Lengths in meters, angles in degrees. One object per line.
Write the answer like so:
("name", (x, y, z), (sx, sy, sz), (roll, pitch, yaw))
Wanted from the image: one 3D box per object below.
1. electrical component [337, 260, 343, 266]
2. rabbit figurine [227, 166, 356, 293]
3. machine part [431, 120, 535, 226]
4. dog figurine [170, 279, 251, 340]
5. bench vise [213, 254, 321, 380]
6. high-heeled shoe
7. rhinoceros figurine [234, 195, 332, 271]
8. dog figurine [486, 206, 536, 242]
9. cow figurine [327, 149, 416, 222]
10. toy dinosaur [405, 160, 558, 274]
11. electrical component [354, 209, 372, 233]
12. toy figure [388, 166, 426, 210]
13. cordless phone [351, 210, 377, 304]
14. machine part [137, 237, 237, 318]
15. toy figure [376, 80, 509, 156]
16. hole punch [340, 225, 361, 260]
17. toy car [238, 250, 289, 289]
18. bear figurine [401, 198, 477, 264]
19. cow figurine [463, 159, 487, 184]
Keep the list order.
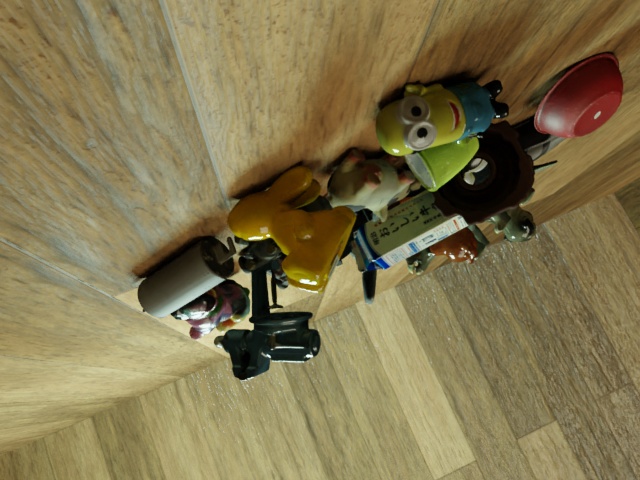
("electrical component", (-0.008, 0.051, 1.295), (0.115, 0.058, 0.134), (-22, 167, 1))
("rabbit figurine", (-0.046, -0.024, 0.764), (0.122, 0.173, 0.162), (36, 74, -76))
("machine part", (0.254, -0.111, 0.875), (0.179, 0.179, 0.056), (-28, 170, 17))
("dog figurine", (-0.218, 0.119, 1.094), (0.191, 0.108, 0.219), (-17, 163, -24))
("bench vise", (-0.106, 0.139, 1.023), (0.224, 0.240, 0.129), (-4, 178, 35))
("high-heeled shoe", (0.378, -0.166, 1.048), (0.249, 0.086, 0.145), (-40, 159, 33))
("rhinoceros figurine", (-0.059, -0.013, 0.913), (0.190, 0.073, 0.112), (-33, 163, 36))
("dog figurine", (0.398, -0.061, 1.275), (0.121, 0.190, 0.172), (-12, 164, -41))
("cow figurine", (0.085, -0.083, 0.868), (0.195, 0.085, 0.127), (-12, 157, -51))
("toy dinosaur", (0.326, -0.080, 1.183), (0.131, 0.192, 0.404), (-39, 164, -47))
("electrical component", (0.104, -0.053, 1.048), (0.119, 0.075, 0.047), (-21, 167, 2))
("toy figure", (0.149, -0.096, 0.979), (0.154, 0.058, 0.064), (-32, 172, 26))
("cordless phone", (0.105, 0.036, 1.126), (0.089, 0.184, 0.146), (2, 164, -5))
("machine part", (-0.229, 0.066, 0.913), (0.243, 0.079, 0.079), (-30, 166, 27))
("toy figure", (0.159, -0.158, 0.707), (0.180, 0.082, 0.089), (-21, 165, -24))
("hole punch", (-0.002, -0.003, 1.019), (0.142, 0.092, 0.115), (-27, 160, -14))
("toy car", (-0.086, 0.056, 1.114), (0.089, 0.053, 0.202), (-25, 152, 19))
("bear figurine", (0.237, -0.025, 1.117), (0.132, 0.196, 0.120), (-25, 170, 8))
("cow figurine", (0.252, -0.136, 0.983), (0.167, 0.068, 0.098), (-36, 157, 32))
